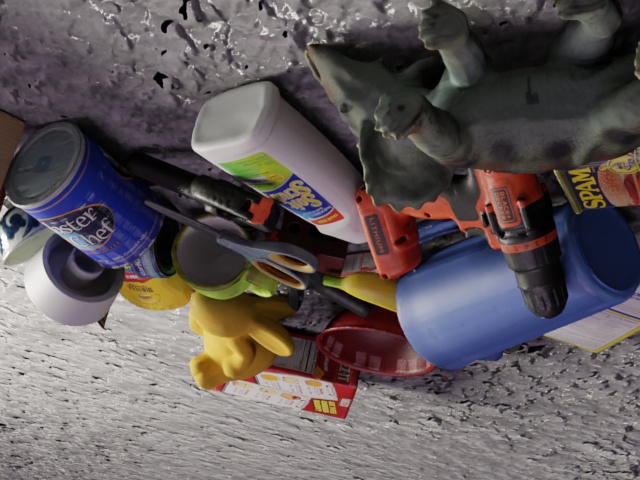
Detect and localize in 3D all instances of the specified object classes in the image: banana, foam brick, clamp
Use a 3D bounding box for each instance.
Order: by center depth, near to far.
[{"bbox_3d":[-0.091,-0.037,1.091,0.164,0.036,0.210,26,176,-34],"label":"clamp"},{"bbox_3d":[-0.008,0.001,1.181,0.078,0.053,0.051,11,154,0],"label":"foam brick"},{"bbox_3d":[0.097,0.067,1.207,0.197,0.037,0.070,23,178,-36],"label":"banana"},{"bbox_3d":[-0.026,0.045,1.294,0.120,0.039,0.171,-11,139,38],"label":"clamp"}]

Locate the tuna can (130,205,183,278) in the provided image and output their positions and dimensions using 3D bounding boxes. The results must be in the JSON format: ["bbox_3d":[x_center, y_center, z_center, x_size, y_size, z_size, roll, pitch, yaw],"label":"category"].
[{"bbox_3d":[-0.188,0.002,1.227,0.034,0.086,0.086,1,152,18],"label":"tuna can"}]

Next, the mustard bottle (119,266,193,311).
[{"bbox_3d":[-0.227,0.024,1.320,0.096,0.058,0.191,6,153,15],"label":"mustard bottle"}]

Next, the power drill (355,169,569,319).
[{"bbox_3d":[0.133,-0.008,1.002,0.188,0.057,0.184,-8,105,40],"label":"power drill"}]

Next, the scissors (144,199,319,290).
[{"bbox_3d":[-0.084,-0.001,1.137,0.201,0.016,0.096,32,153,-24],"label":"scissors"}]

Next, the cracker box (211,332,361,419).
[{"bbox_3d":[-0.052,0.187,1.554,0.213,0.072,0.164,12,155,0],"label":"cracker box"}]

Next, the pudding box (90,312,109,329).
[{"bbox_3d":[-0.297,0.051,1.371,0.039,0.090,0.113,9,155,11],"label":"pudding box"}]

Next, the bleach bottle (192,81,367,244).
[{"bbox_3d":[-0.005,-0.059,1.048,0.103,0.068,0.250,-8,149,41],"label":"bleach bottle"}]

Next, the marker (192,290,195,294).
[{"bbox_3d":[-0.210,0.074,1.458,0.121,0.020,0.020,-13,144,42],"label":"marker"}]

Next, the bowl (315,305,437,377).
[{"bbox_3d":[0.077,0.123,1.383,0.162,0.055,0.162,10,154,5],"label":"bowl"}]

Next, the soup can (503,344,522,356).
[{"bbox_3d":[0.187,0.112,1.297,0.068,0.068,0.102,32,148,-34],"label":"soup can"}]

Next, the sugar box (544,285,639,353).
[{"bbox_3d":[0.316,0.068,1.176,0.093,0.048,0.176,19,150,-12],"label":"sugar box"}]

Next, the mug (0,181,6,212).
[{"bbox_3d":[-0.422,-0.049,1.236,0.117,0.081,0.093,18,154,-11],"label":"mug"}]

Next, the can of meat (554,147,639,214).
[{"bbox_3d":[0.253,-0.068,0.918,0.084,0.057,0.102,-5,150,27],"label":"can of meat"}]

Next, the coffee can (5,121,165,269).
[{"bbox_3d":[-0.248,-0.046,1.138,0.103,0.102,0.140,-5,149,33],"label":"coffee can"}]

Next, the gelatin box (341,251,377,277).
[{"bbox_3d":[0.074,0.041,1.248,0.089,0.030,0.073,-10,146,39],"label":"gelatin box"}]

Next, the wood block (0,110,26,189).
[{"bbox_3d":[-0.424,-0.116,1.093,0.205,0.090,0.090,27,151,-27],"label":"wood block"}]

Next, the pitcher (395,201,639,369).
[{"bbox_3d":[0.193,0.036,1.087,0.149,0.145,0.243,3,160,-37],"label":"pitcher"}]
